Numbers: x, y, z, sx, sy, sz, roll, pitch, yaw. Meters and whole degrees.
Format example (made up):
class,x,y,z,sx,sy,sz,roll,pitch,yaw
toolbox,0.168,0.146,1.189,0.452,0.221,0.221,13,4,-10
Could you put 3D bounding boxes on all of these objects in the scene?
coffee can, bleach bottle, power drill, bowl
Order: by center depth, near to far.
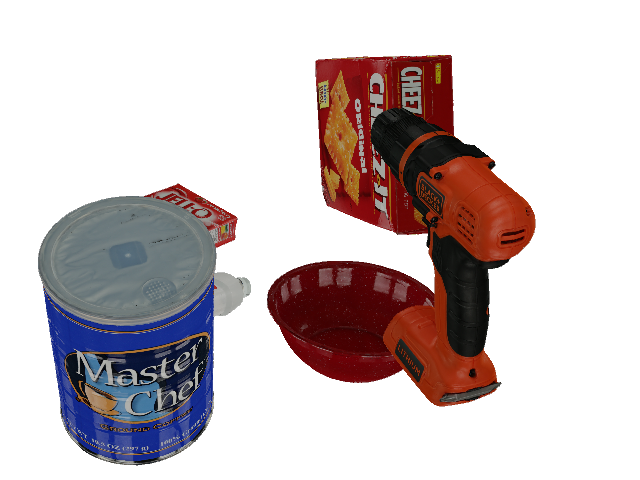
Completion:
class,x,y,z,sx,sy,sz,roll,pitch,yaw
coffee can,-0.117,0.058,0.667,0.102,0.140,0.103,3,43,-3
power drill,0.084,0.012,0.783,0.057,0.188,0.185,-12,33,-18
bowl,0.030,0.080,0.966,0.162,0.055,0.162,4,28,-3
bleach bottle,-0.205,0.081,1.476,0.250,0.068,0.103,-10,26,-43

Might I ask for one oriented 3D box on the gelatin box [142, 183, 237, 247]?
class,x,y,z,sx,sy,sz,roll,pitch,yaw
gelatin box,-0.137,-0.019,1.032,0.089,0.030,0.073,30,37,33

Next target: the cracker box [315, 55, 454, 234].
class,x,y,z,sx,sy,sz,roll,pitch,yaw
cracker box,0.060,-0.102,1.072,0.072,0.164,0.214,-7,11,-17
